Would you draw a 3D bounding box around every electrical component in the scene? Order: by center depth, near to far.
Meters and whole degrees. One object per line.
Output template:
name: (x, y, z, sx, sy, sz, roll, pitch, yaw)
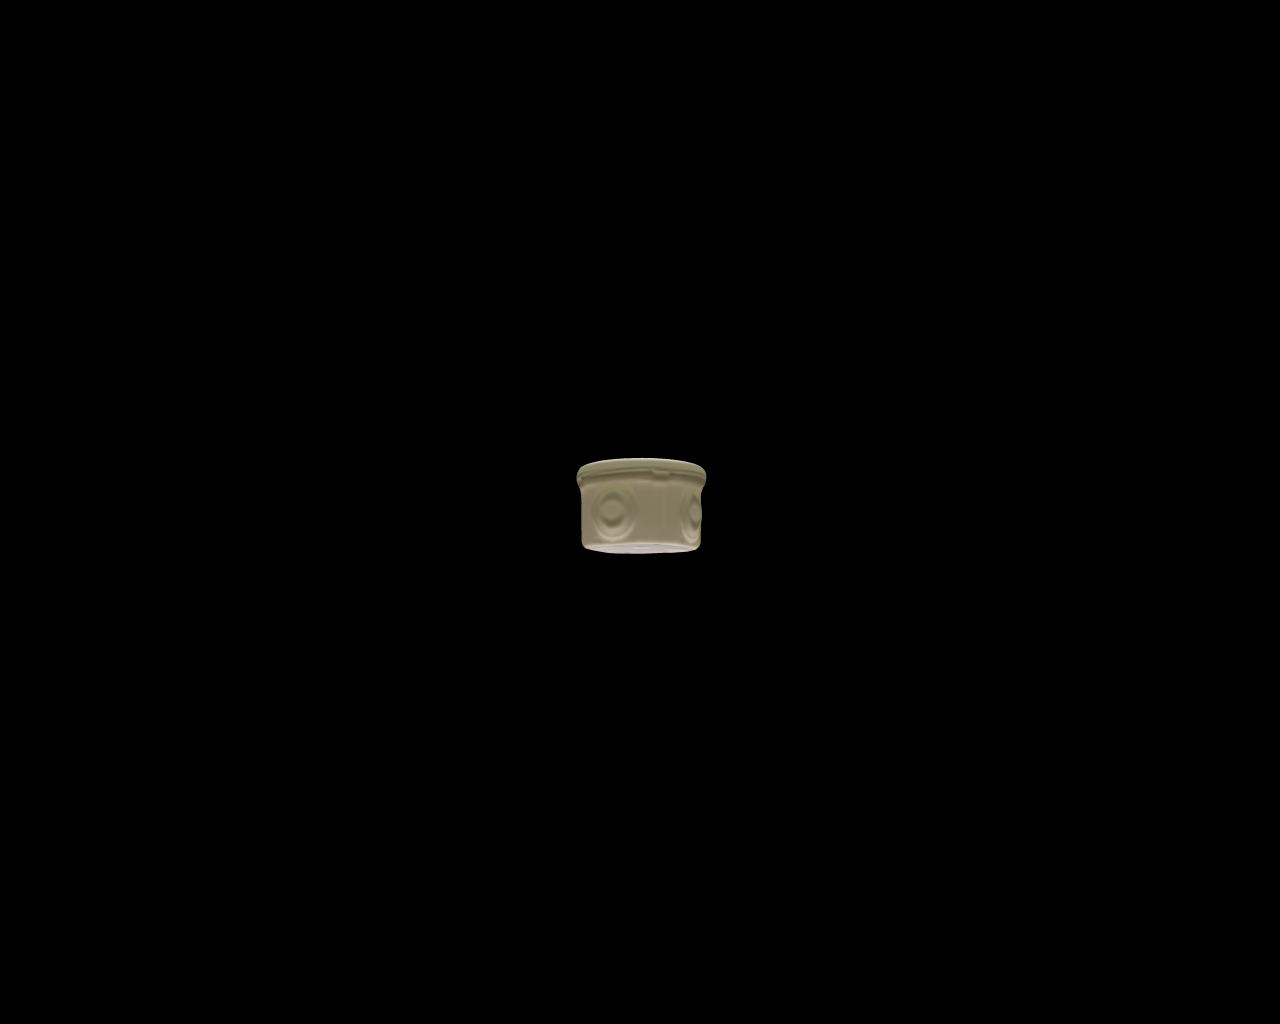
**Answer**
electrical component: (0.001, -0.003, 0.650, 0.080, 0.051, 0.080, 0, -7, 0)
